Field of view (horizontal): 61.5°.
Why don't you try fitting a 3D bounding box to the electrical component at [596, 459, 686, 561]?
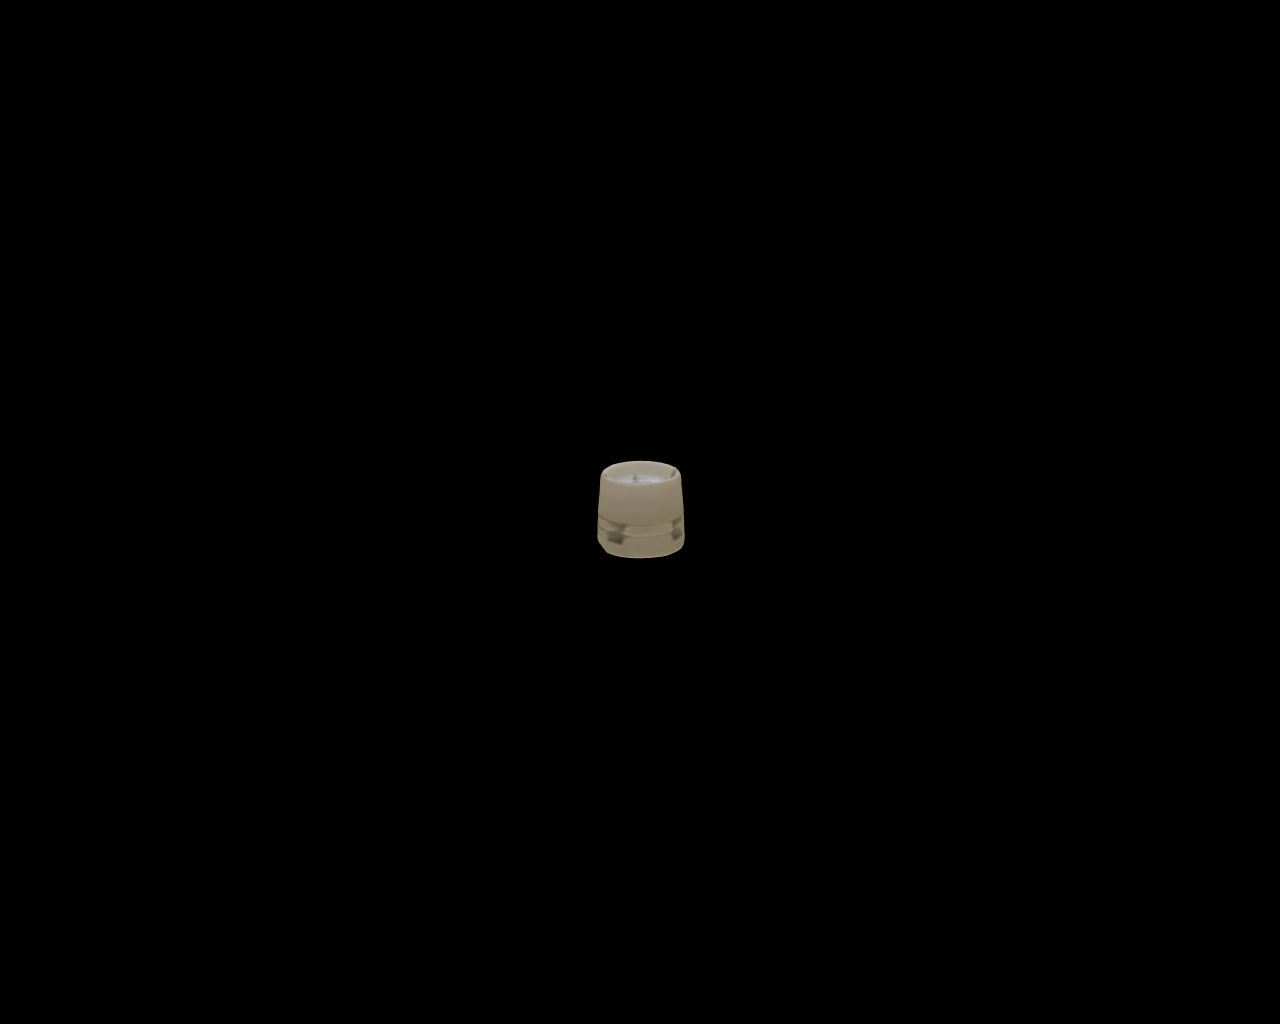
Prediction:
[{"bbox_3d":[0.001,-0.003,0.650,0.055,0.047,0.055,0,20,0],"label":"electrical component"}]
